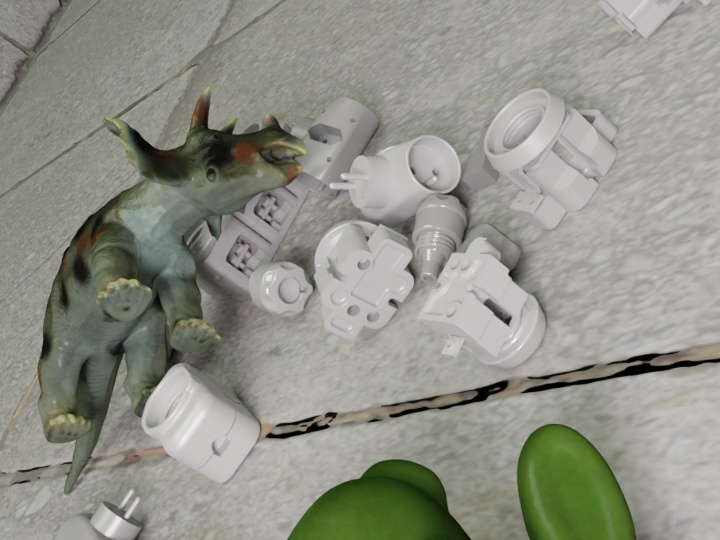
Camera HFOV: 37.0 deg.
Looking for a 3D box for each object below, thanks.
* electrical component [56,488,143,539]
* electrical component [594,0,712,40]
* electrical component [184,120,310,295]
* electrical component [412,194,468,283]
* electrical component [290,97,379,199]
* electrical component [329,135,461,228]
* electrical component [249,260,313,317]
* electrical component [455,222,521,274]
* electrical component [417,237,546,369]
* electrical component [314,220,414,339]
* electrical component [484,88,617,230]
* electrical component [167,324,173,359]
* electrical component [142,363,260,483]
[{"bbox_3d":[-0.194,0.204,0.825,0.079,0.043,0.077,-57,27,-8],"label":"electrical component"},{"bbox_3d":[0.156,-0.206,0.676,0.063,0.121,0.078,-47,27,17],"label":"electrical component"},{"bbox_3d":[-0.107,-0.057,0.980,0.089,0.062,0.150,-3,55,57],"label":"electrical component"},{"bbox_3d":[0.051,-0.019,0.716,0.035,0.035,0.061,-24,41,44],"label":"electrical component"},{"bbox_3d":[-0.034,-0.110,0.931,0.079,0.043,0.077,21,74,34],"label":"electrical component"},{"bbox_3d":[0.018,-0.062,0.757,0.077,0.079,0.044,-32,62,59],"label":"electrical component"},{"bbox_3d":[-0.068,0.014,0.855,0.043,0.043,0.062,-59,26,-12],"label":"electrical component"},{"bbox_3d":[0.070,0.002,0.661,0.061,0.035,0.035,-52,27,8],"label":"electrical component"},{"bbox_3d":[0.071,0.024,0.607,0.048,0.055,0.066,5,61,59],"label":"electrical component"},{"bbox_3d":[0.000,0.000,0.747,0.078,0.058,0.057,-55,26,18],"label":"electrical component"},{"bbox_3d":[0.113,-0.073,0.656,0.078,0.057,0.058,-56,27,-7],"label":"electrical component"},{"bbox_3d":[-0.198,0.061,1.004,0.043,0.043,0.062,-50,25,7],"label":"electrical component"},{"bbox_3d":[-0.123,0.111,0.807,0.053,0.059,0.095,-54,27,-2],"label":"electrical component"}]
